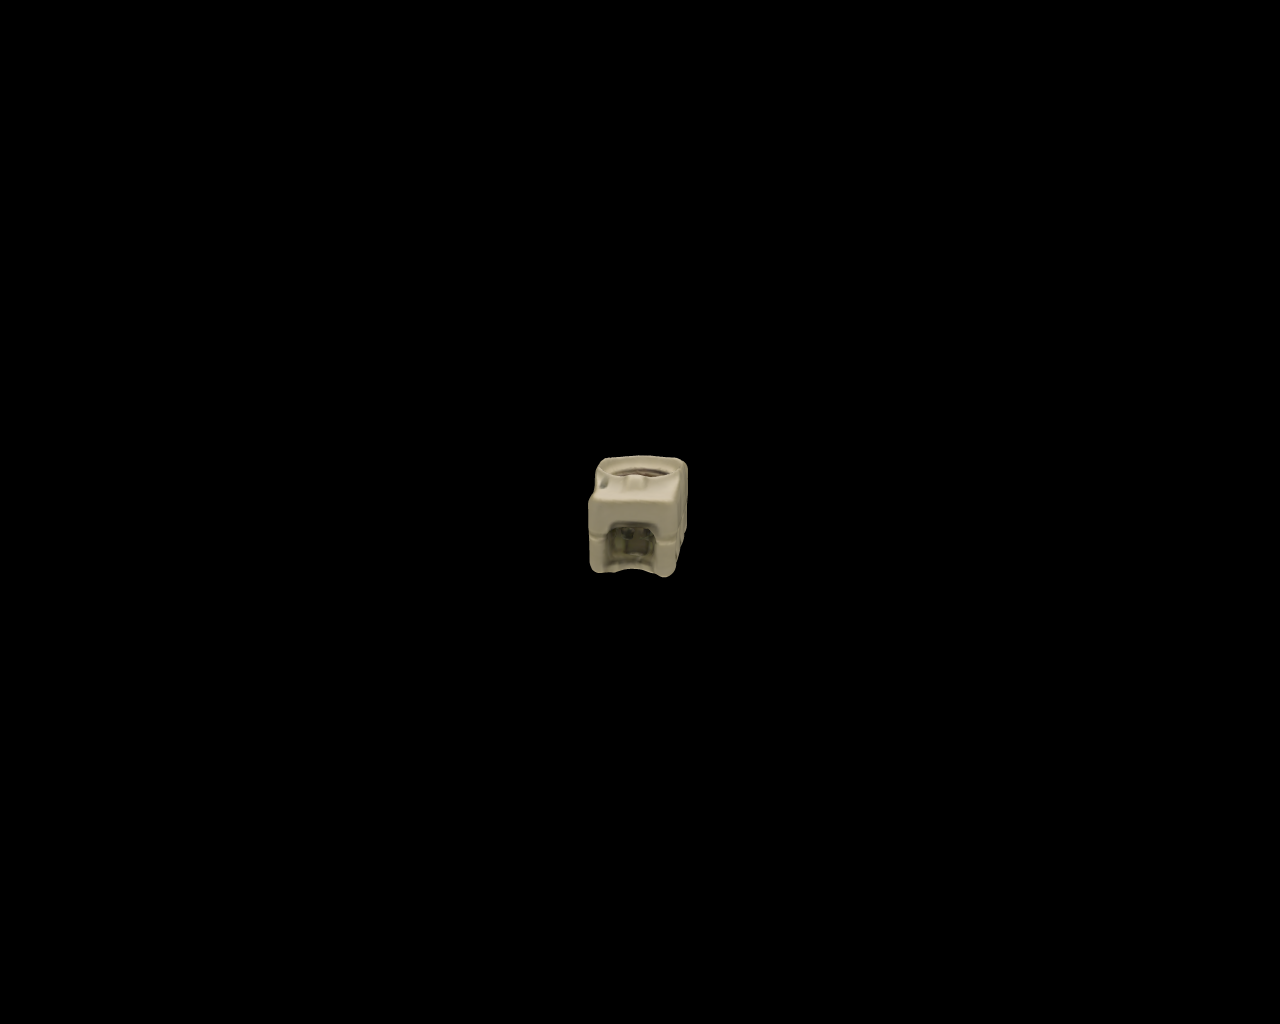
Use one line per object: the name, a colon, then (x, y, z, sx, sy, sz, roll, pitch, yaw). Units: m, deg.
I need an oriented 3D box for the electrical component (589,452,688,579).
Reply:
electrical component: (0.001, -0.003, 0.650, 0.050, 0.055, 0.090, 2, 18, 7)
